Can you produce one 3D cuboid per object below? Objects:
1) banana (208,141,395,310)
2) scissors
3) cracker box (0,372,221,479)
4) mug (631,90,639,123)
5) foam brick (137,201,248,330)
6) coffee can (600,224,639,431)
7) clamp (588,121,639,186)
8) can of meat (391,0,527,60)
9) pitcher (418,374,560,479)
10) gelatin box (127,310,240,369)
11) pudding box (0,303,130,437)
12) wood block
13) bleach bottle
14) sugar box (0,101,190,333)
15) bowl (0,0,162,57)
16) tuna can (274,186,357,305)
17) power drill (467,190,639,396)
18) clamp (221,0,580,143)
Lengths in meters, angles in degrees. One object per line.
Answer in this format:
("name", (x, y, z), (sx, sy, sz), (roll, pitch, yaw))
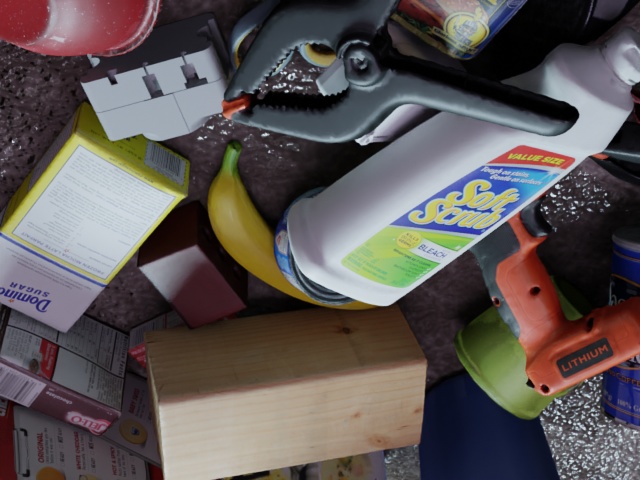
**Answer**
("banana", (-0.022, 0.009, 0.820), (0.070, 0.037, 0.197), (-35, 123, 23))
("scissors", (0.002, -0.154, 0.649), (0.096, 0.016, 0.202), (1, 157, -23))
("cracker box", (-0.185, 0.181, 0.875), (0.213, 0.164, 0.072), (27, 121, -24))
("mug", (0.255, -0.109, 0.704), (0.117, 0.093, 0.082), (11, 124, -5))
("foam brick", (-0.096, 0.019, 0.816), (0.051, 0.053, 0.078), (-23, 129, 16))
("coffee can", (0.268, 0.065, 0.805), (0.102, 0.103, 0.140), (1, 102, -3))
("clamp", (0.272, -0.048, 0.754), (0.171, 0.039, 0.120), (18, 163, -17))
("can of meat", (0.079, -0.167, 0.643), (0.102, 0.057, 0.084), (33, 144, -8))
("pitcher", (0.139, 0.237, 0.885), (0.149, 0.243, 0.145), (-11, 130, 6))
("gelatin box", (-0.103, 0.089, 0.888), (0.089, 0.030, 0.073), (-25, 127, 17))
("pudding box", (-0.209, 0.095, 0.849), (0.113, 0.090, 0.039), (31, 120, -25))
("wood block", (-0.029, 0.117, 0.844), (0.206, 0.091, 0.090), (-7, 124, -12))
("bleach bottle", (0.098, -0.051, 0.682), (0.102, 0.068, 0.251), (24, 132, -38))
("sugar box", (-0.182, -0.012, 0.791), (0.093, 0.048, 0.176), (31, 126, -25))
("bowl", (-0.168, -0.164, 0.604), (0.162, 0.055, 0.162), (24, 139, 22))
("tuna can", (0.010, 0.003, 0.793), (0.086, 0.034, 0.086), (-6, 105, -25))
("power drill", (0.163, 0.002, 0.753), (0.185, 0.057, 0.187), (-35, 86, 35))
("clamp", (0.037, -0.103, 0.625), (0.210, 0.036, 0.164), (-23, 107, 31))
